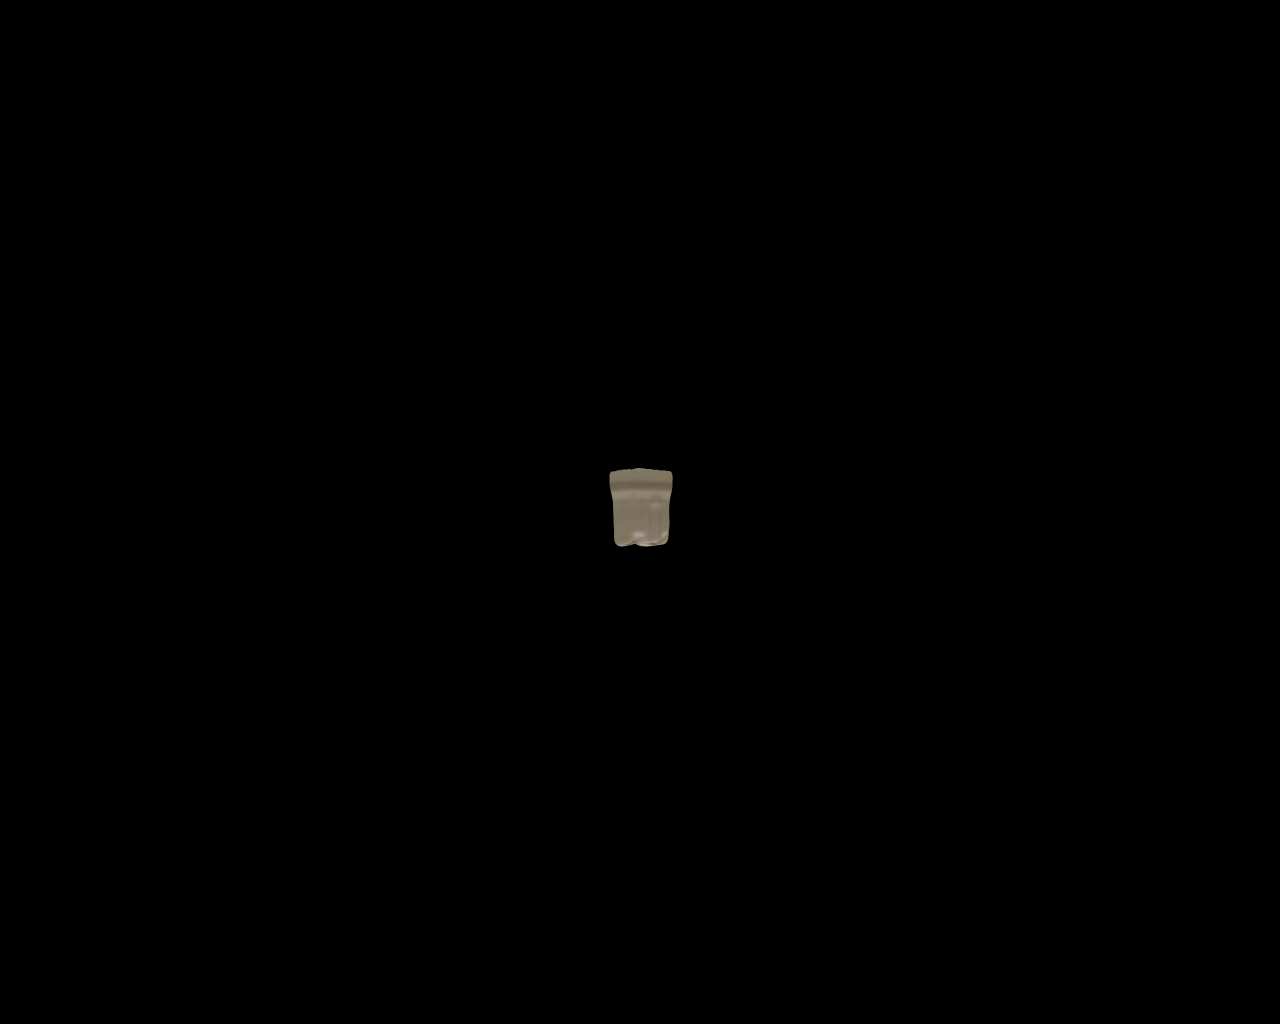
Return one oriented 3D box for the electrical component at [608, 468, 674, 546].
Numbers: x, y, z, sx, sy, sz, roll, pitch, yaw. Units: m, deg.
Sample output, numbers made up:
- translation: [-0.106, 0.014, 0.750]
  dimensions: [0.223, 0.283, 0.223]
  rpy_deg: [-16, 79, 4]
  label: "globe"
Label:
- translation: [0.001, -0.003, 0.650]
  dimensions: [0.040, 0.046, 0.040]
  rpy_deg: [0, -2, 0]
  label: "electrical component"
